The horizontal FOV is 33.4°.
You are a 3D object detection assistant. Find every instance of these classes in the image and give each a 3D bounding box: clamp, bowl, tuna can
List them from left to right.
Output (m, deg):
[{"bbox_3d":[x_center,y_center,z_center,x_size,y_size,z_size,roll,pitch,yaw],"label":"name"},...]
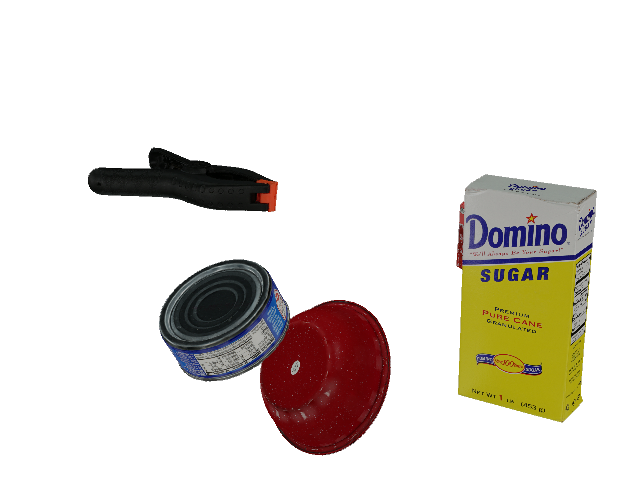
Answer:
[{"bbox_3d":[-0.125,-0.053,0.988,0.172,0.039,0.120,12,26,29],"label":"clamp"},{"bbox_3d":[-0.066,0.053,0.729,0.086,0.033,0.086,-17,37,13],"label":"tuna can"},{"bbox_3d":[-0.009,0.132,1.076,0.162,0.162,0.055,0,-17,42],"label":"bowl"}]

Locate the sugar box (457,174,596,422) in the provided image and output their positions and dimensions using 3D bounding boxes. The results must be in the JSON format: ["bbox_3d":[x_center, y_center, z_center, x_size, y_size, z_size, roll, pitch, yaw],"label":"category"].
[{"bbox_3d":[0.156,0.043,0.819,0.093,0.176,0.048,10,24,32],"label":"sugar box"}]

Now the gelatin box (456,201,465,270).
[{"bbox_3d":[0.196,0.004,1.268,0.030,0.089,0.073,-17,32,-29],"label":"gelatin box"}]
